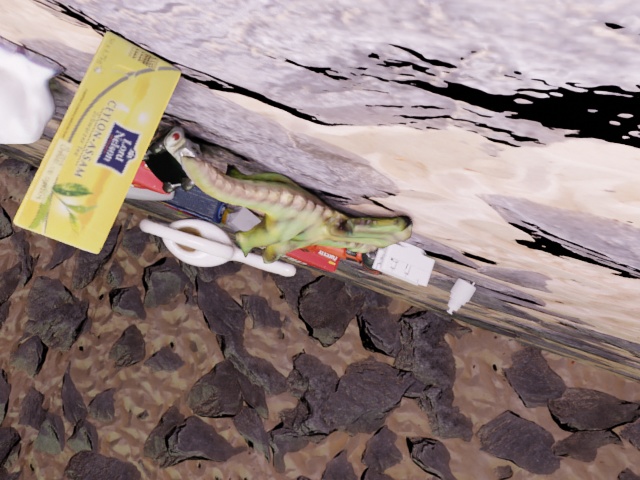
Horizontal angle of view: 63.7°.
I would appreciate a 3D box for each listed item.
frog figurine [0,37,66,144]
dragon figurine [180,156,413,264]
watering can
[{"bbox_3d":[-0.368,-0.138,0.551,0.123,0.160,0.136,15,170,40],"label":"frog figurine"},{"bbox_3d":[0.002,-0.035,0.693,0.243,0.123,0.407,1,171,11],"label":"dragon figurine"},{"bbox_3d":[-0.233,0.018,1.174,0.347,0.104,0.224,19,178,-12],"label":"watering can"}]
